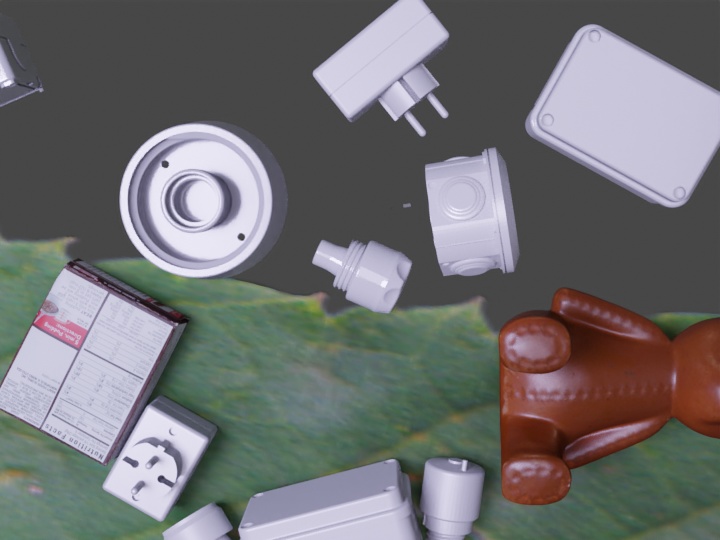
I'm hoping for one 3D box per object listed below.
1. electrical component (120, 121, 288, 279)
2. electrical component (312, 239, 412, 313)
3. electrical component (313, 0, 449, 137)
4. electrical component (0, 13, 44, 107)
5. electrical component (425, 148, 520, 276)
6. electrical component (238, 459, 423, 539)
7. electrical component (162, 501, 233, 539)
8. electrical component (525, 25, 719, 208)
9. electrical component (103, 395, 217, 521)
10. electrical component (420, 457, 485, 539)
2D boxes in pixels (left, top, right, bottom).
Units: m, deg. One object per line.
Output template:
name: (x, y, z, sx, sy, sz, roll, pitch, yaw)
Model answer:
electrical component: (-0.104, -0.045, 0.703, 0.108, 0.060, 0.108, 0, 94, 2)
electrical component: (0.000, 0.000, 0.711, 0.062, 0.043, 0.043, 24, 95, 2)
electrical component: (0.026, -0.123, 0.699, 0.083, 0.047, 0.075, -39, 92, 4)
electrical component: (-0.269, -0.130, 0.703, 0.096, 0.061, 0.061, -23, 93, 4)
electrical component: (0.072, -0.035, 0.688, 0.051, 0.080, 0.080, -9, 94, 8)
electrical component: (-0.018, 0.173, 0.707, 0.113, 0.078, 0.057, -15, 96, 3)
electrical component: (-0.102, 0.190, 0.724, 0.045, 0.045, 0.055, -33, 82, 4)
electrical component: (0.172, -0.097, 0.690, 0.113, 0.057, 0.078, 29, 95, 0)
electrical component: (-0.135, 0.128, 0.708, 0.047, 0.076, 0.065, 30, 95, 0)
electrical component: (0.060, 0.162, 0.721, 0.040, 0.040, 0.078, 8, 95, 2)
